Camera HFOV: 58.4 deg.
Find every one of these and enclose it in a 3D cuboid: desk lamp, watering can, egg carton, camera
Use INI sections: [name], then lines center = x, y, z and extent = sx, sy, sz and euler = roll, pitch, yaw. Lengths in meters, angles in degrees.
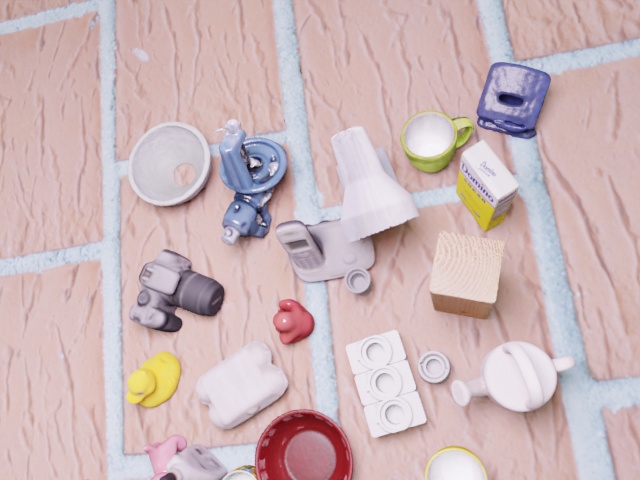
[desk lamp]
center = 0.079, -0.083, 0.935
extent = 0.118, 0.214, 0.203
euler = -21, 73, 6
[watering can]
center = 0.281, 0.202, 0.830
extent = 0.173, 0.194, 0.100
euler = -39, 71, 1
[egg carton]
center = -0.133, 0.248, 0.973
extent = 0.150, 0.069, 0.107
euler = -35, 72, 2
[camera]
center = -0.252, 0.100, 1.019
extent = 0.136, 0.101, 0.143
euler = 18, 81, 16

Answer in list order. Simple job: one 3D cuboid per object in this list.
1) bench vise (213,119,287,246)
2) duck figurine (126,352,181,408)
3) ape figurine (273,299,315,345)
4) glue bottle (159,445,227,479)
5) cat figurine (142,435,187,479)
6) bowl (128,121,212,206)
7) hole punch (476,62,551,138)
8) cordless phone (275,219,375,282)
[bench vise]
center = -0.121, -0.100, 0.978
extent = 0.121, 0.220, 0.207
euler = -3, 76, 12
[duck figurine]
center = -0.298, 0.243, 1.001
extent = 0.077, 0.086, 0.104
euler = 31, 84, 18
[ape figurine]
center = -0.053, 0.139, 0.971
extent = 0.076, 0.092, 0.078
euler = 15, 80, 15
[glue bottle]
center = -0.209, 0.366, 0.905
extent = 0.078, 0.173, 0.037
euler = 38, 87, 18
[cat figurine]
center = -0.256, 0.391, 0.939
extent = 0.067, 0.118, 0.127
euler = -29, 72, 4
[bowl]
center = -0.275, -0.136, 1.097
extent = 0.167, 0.075, 0.167
euler = -3, 76, 11
[hole punch]
center = 0.332, -0.239, 0.984
extent = 0.108, 0.091, 0.101
euler = 18, 81, 16
[cordless phone]
center = 0.009, 0.003, 0.943
extent = 0.147, 0.185, 0.094
euler = -15, 73, 8
